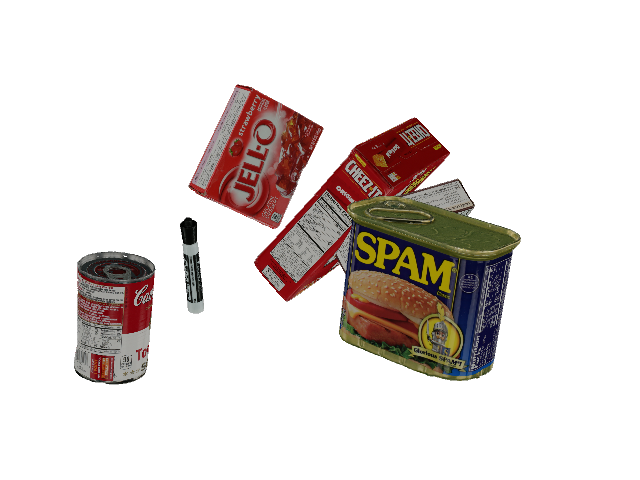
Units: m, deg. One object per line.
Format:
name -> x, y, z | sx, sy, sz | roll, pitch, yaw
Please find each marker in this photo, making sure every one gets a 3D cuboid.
marker -> -0.144, 0.028, 1.197 | 0.020, 0.121, 0.020 | -1, 32, 0

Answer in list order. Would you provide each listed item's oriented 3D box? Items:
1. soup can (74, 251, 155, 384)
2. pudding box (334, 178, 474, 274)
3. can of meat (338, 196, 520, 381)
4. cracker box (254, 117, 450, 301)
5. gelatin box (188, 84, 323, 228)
soup can -> -0.186, 0.069, 0.956 | 0.068, 0.102, 0.068 | 6, 19, -2
pudding box -> 0.080, -0.009, 1.016 | 0.113, 0.039, 0.090 | -18, -25, -29
can of meat -> 0.061, 0.028, 0.636 | 0.102, 0.084, 0.057 | 20, 23, 35
cracker box -> 0.035, -0.039, 1.266 | 0.214, 0.072, 0.163 | -47, -8, 34
gelatin box -> -0.048, -0.063, 0.812 | 0.073, 0.089, 0.030 | 25, 0, -36
